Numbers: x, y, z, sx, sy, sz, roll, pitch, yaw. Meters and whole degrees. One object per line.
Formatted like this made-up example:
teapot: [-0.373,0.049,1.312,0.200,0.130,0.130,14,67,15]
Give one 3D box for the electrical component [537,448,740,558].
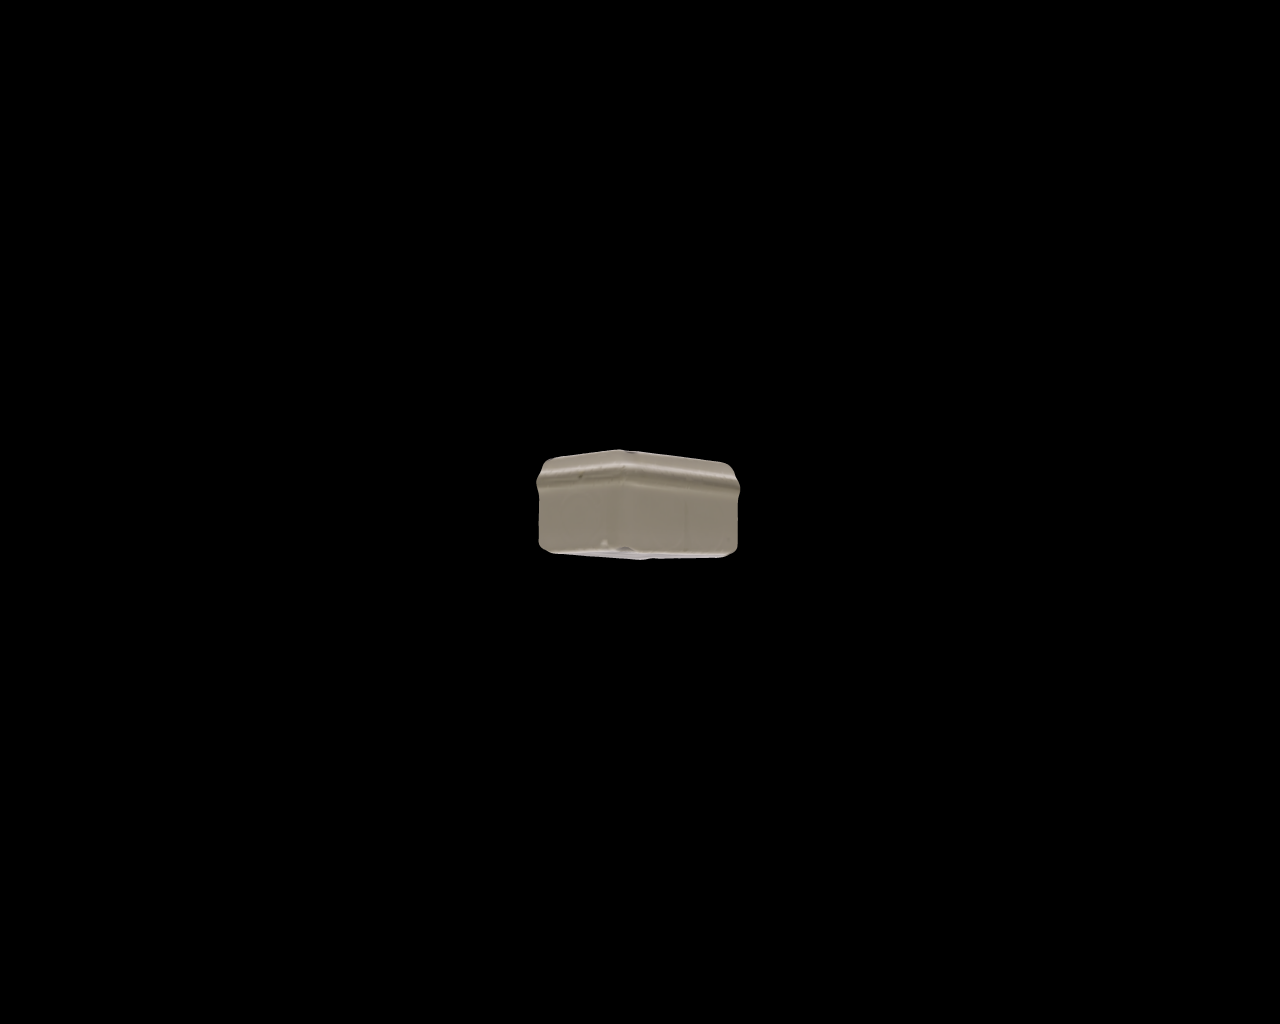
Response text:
electrical component: [0.001,-0.003,0.650,0.078,0.057,0.113,-4,-6,39]
